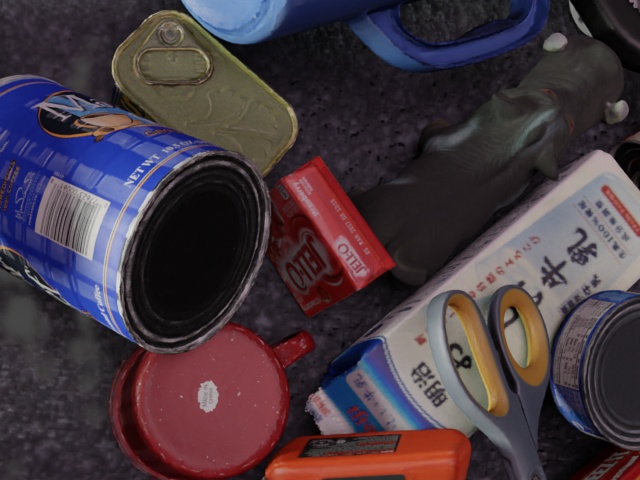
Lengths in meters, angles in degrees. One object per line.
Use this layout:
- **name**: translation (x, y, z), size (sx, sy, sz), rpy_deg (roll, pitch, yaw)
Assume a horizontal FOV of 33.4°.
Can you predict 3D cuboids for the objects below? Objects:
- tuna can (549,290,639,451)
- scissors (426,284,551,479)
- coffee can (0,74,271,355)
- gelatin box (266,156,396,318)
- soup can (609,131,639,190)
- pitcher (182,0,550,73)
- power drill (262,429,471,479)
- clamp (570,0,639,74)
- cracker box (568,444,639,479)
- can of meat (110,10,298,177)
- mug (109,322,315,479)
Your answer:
- **tuna can**: translation (0.170, 0.071, 0.593), size (0.086, 0.034, 0.086), rpy_deg (-2, 95, -26)
- **scissors**: translation (0.115, 0.110, 0.559), size (0.096, 0.016, 0.202), rpy_deg (-35, 101, -44)
- **coffee can**: translation (-0.110, -0.016, 0.535), size (0.140, 0.102, 0.102), rpy_deg (23, 69, 31)
- **gelatin box**: translation (-0.004, 0.001, 0.601), size (0.030, 0.089, 0.073), rpy_deg (-34, 90, -23)
- **soup can**: translation (0.246, -0.057, 0.691), size (0.102, 0.069, 0.068), rpy_deg (-31, 89, -19)
- **pitcher**: translation (0.037, -0.179, 0.594), size (0.242, 0.145, 0.149), rpy_deg (-27, 59, -36)
- **power drill**: translation (0.046, 0.195, 0.548), size (0.184, 0.057, 0.188), rpy_deg (-4, 93, 8)
- **clamp**: translation (0.234, -0.117, 0.657), size (0.210, 0.036, 0.164), rpy_deg (27, 64, 0)
- **cracker box**: translation (0.244, 0.205, 0.624), size (0.163, 0.072, 0.214), rpy_deg (-28, 88, -33)
- **can of meat**: translation (-0.070, -0.068, 0.600), size (0.102, 0.084, 0.057), rpy_deg (41, 72, -4)
- **mug**: translation (-0.053, 0.082, 0.576), size (0.117, 0.082, 0.093), rpy_deg (-26, 87, -18)
